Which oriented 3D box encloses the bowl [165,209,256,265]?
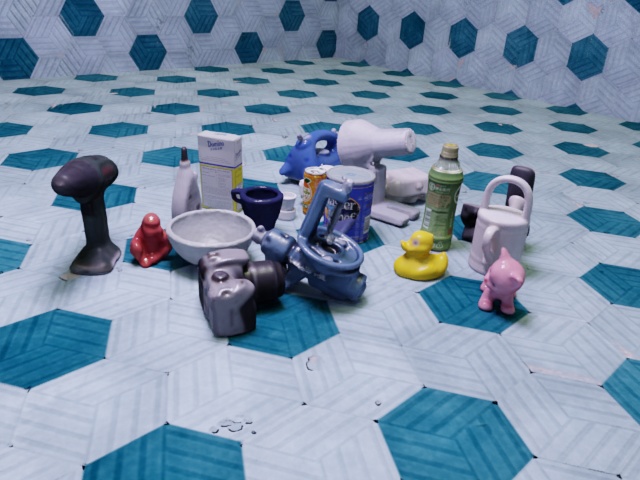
[{"bbox_3d":[-0.204,0.005,1.080,0.167,0.075,0.167,4,26,-1],"label":"bowl"}]

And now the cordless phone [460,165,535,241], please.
[{"bbox_3d":[0.383,-0.081,1.227,0.147,0.185,0.094,18,29,26],"label":"cordless phone"}]

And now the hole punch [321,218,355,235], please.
[{"bbox_3d":[0.010,0.004,1.099,0.101,0.091,0.109,12,27,15],"label":"hole punch"}]

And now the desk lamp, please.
[{"bbox_3d":[0.140,-0.166,1.333,0.202,0.214,0.118,20,30,29],"label":"desk lamp"}]

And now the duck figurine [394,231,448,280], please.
[{"bbox_3d":[0.196,0.024,1.093,0.104,0.086,0.077,1,26,-6],"label":"duck figurine"}]

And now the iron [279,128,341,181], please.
[{"bbox_3d":[0.004,-0.237,1.542,0.118,0.141,0.259,19,29,28],"label":"iron"}]

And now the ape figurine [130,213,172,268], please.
[{"bbox_3d":[-0.315,-0.006,1.067,0.078,0.092,0.076,-4,27,-16],"label":"ape figurine"}]

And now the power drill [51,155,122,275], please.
[{"bbox_3d":[-0.406,-0.050,1.010,0.075,0.208,0.229,1,26,-6],"label":"power drill"}]

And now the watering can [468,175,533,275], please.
[{"bbox_3d":[0.356,-0.036,1.119,0.100,0.194,0.173,9,26,10],"label":"watering can"}]

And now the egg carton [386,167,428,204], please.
[{"bbox_3d":[0.218,-0.136,1.449,0.151,0.069,0.107,-11,29,-29],"label":"egg carton"}]

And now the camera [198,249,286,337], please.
[{"bbox_3d":[-0.123,0.070,0.928,0.137,0.101,0.142,-6,27,-21],"label":"camera"}]

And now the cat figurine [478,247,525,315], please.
[{"bbox_3d":[0.319,0.063,0.995,0.067,0.118,0.128,10,26,12],"label":"cat figurine"}]

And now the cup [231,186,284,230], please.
[{"bbox_3d":[-0.135,-0.059,1.202,0.117,0.095,0.092,13,27,18],"label":"cup"}]

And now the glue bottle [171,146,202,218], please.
[{"bbox_3d":[-0.280,-0.111,1.198,0.037,0.173,0.078,12,27,16],"label":"glue bottle"}]

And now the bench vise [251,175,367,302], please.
[{"bbox_3d":[-0.017,-0.005,0.965,0.207,0.220,0.121,4,26,-1],"label":"bench vise"}]
